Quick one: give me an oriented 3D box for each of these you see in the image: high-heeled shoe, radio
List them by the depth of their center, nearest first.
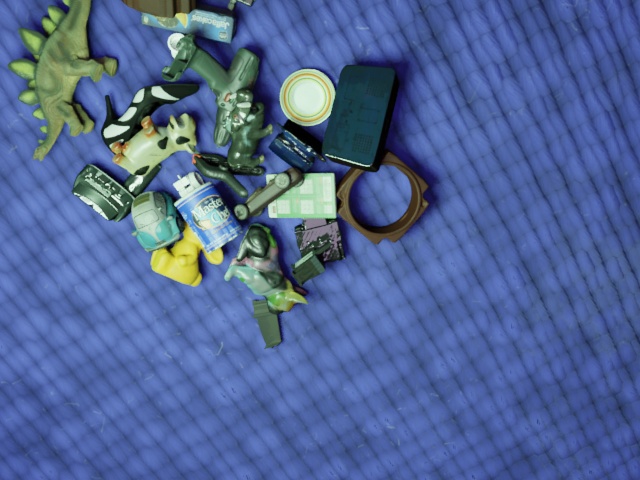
[{"bbox_3d":[0.093,-0.280,1.236,0.131,0.073,0.229,13,87,16],"label":"radio"},{"bbox_3d":[-0.392,-0.279,1.247,0.249,0.086,0.145,-8,106,5],"label":"high-heeled shoe"}]

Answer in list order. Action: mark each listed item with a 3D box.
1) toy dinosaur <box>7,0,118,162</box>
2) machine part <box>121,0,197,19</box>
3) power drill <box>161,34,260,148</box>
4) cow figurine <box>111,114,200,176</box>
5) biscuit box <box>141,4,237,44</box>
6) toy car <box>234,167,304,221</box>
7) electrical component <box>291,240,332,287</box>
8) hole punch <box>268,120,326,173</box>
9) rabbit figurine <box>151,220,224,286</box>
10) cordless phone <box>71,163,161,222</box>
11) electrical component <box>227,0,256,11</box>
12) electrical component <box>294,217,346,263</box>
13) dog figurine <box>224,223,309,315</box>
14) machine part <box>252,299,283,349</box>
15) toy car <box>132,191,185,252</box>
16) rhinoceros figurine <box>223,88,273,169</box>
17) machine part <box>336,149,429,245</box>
[{"bbox_3d":[-0.568,-0.400,1.194,0.198,0.105,0.471,24,98,-6],"label":"toy dinosaur"},{"bbox_3d":[-0.339,-0.545,1.140,0.179,0.179,0.056,11,145,-6],"label":"machine part"},{"bbox_3d":[-0.243,-0.341,1.202,0.207,0.086,0.232,24,99,-39],"label":"power drill"},{"bbox_3d":[-0.367,-0.219,1.240,0.195,0.086,0.127,-37,141,5],"label":"cow figurine"},{"bbox_3d":[-0.289,-0.494,1.199,0.203,0.063,0.059,10,122,-6],"label":"biscuit box"},{"bbox_3d":[-0.126,-0.109,1.283,0.202,0.089,0.053,-32,88,25],"label":"toy car"},{"bbox_3d":[-0.013,0.054,1.303,0.119,0.075,0.047,-35,104,3],"label":"electrical component"},{"bbox_3d":[-0.062,-0.213,1.269,0.142,0.116,0.092,39,107,-11],"label":"hole punch"},{"bbox_3d":[-0.315,0.019,1.316,0.162,0.122,0.173,23,83,-12],"label":"rabbit figurine"},{"bbox_3d":[-0.485,-0.148,1.287,0.146,0.089,0.184,40,88,-12],"label":"cordless phone"},{"bbox_3d":[-0.173,-0.558,1.215,0.063,0.021,0.094,22,101,-9],"label":"electrical component"},{"bbox_3d":[-0.003,-0.004,1.354,0.115,0.058,0.134,-16,106,-1],"label":"electrical component"},{"bbox_3d":[-0.115,0.082,1.343,0.219,0.108,0.191,27,98,-11],"label":"dog figurine"},{"bbox_3d":[-0.132,0.218,1.415,0.084,0.039,0.138,-9,104,-6],"label":"machine part"},{"bbox_3d":[-0.390,-0.061,1.259,0.109,0.162,0.102,-21,143,4],"label":"toy car"},{"bbox_3d":[-0.172,-0.254,1.231,0.112,0.073,0.190,-6,130,-26],"label":"rhinoceros figurine"},{"bbox_3d":[0.150,-0.105,1.321,0.201,0.087,0.201,39,98,-11],"label":"machine part"}]
